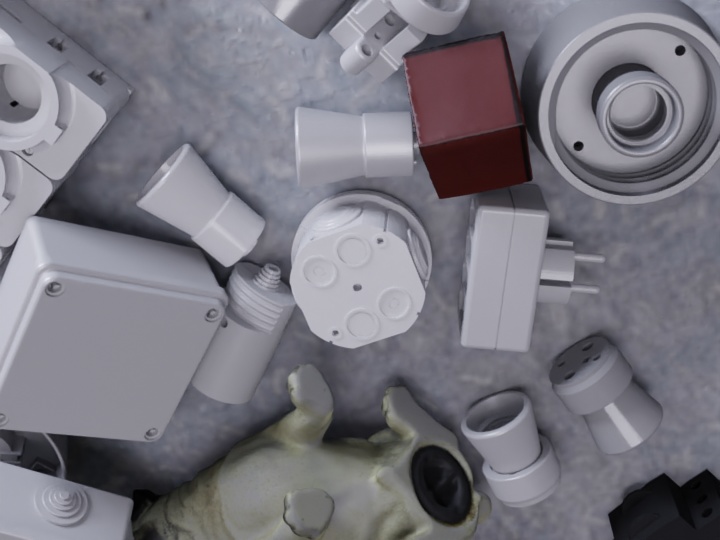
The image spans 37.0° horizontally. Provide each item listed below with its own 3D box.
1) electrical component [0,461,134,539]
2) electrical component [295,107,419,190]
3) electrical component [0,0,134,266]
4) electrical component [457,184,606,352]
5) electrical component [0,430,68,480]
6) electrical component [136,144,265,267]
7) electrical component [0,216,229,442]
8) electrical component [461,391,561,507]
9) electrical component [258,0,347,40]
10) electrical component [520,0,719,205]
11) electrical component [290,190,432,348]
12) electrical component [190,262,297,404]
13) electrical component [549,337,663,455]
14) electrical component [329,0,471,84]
[{"bbox_3d":[-0.186,0.163,0.624,0.100,0.048,0.099,20,127,-16],"label":"electrical component"},{"bbox_3d":[-0.001,-0.067,0.578,0.065,0.044,0.044,-2,113,0],"label":"electrical component"},{"bbox_3d":[-0.207,-0.063,0.581,0.089,0.061,0.150,38,110,-12],"label":"electrical component"},{"bbox_3d":[0.097,-0.001,0.596,0.076,0.047,0.083,5,113,0],"label":"electrical component"},{"bbox_3d":[-0.224,0.103,0.648,0.099,0.064,0.099,-3,123,-5],"label":"electrical component"},{"bbox_3d":[-0.085,-0.033,0.598,0.065,0.044,0.044,41,109,-18],"label":"electrical component"},{"bbox_3d":[-0.146,0.036,0.597,0.109,0.056,0.108,12,120,-34],"label":"electrical component"},{"bbox_3d":[0.091,0.107,0.642,0.045,0.045,0.055,-22,110,12],"label":"electrical component"},{"bbox_3d":[-0.029,-0.170,0.534,0.079,0.044,0.077,38,110,-12],"label":"electrical component"},{"bbox_3d":[0.139,-0.085,0.549,0.108,0.060,0.108,1,113,3],"label":"electrical component"},{"bbox_3d":[0.000,0.000,0.599,0.080,0.051,0.080,1,113,3],"label":"electrical component"},{"bbox_3d":[-0.066,0.032,0.621,0.043,0.043,0.081,24,112,-6],"label":"electrical component"},{"bbox_3d":[0.142,0.073,0.624,0.045,0.045,0.055,-35,106,16],"label":"electrical component"},{"bbox_3d":[0.022,-0.130,0.534,0.048,0.066,0.055,43,142,-13],"label":"electrical component"}]
